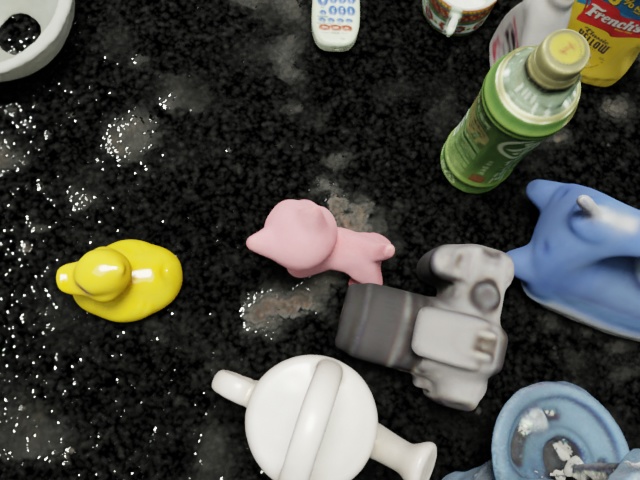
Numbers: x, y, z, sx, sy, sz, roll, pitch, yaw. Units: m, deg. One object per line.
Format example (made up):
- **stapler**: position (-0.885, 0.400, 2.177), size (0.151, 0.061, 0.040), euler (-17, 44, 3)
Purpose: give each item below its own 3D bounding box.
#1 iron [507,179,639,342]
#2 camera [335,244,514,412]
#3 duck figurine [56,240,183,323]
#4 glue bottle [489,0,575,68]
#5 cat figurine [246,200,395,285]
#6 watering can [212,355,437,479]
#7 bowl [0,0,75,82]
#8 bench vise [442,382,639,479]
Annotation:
- **iron**: position (0.302, 0.026, 0.498), size (0.258, 0.141, 0.119), euler (22, 79, 3)
- **camera**: position (0.089, 0.066, 0.504), size (0.137, 0.101, 0.143), euler (14, 78, 1)
- **duck figurine**: position (-0.179, 0.032, 0.510), size (0.104, 0.086, 0.077), euler (-6, 79, -3)
- **glue bottle**: position (0.199, -0.195, 0.523), size (0.037, 0.173, 0.078), euler (-7, 79, -3)
- **cat figurine**: position (0.005, 0.002, 0.505), size (0.127, 0.118, 0.067), euler (13, 78, 1)
- **watering can**: position (0.002, 0.139, 0.439), size (0.173, 0.194, 0.101), euler (0, 78, -2)
- **bowl**: position (-0.315, -0.221, 0.563), size (0.167, 0.075, 0.167), euler (0, 78, -2)
- **bench vise**: position (0.170, 0.199, 0.419), size (0.121, 0.220, 0.207), euler (30, 79, 5)
